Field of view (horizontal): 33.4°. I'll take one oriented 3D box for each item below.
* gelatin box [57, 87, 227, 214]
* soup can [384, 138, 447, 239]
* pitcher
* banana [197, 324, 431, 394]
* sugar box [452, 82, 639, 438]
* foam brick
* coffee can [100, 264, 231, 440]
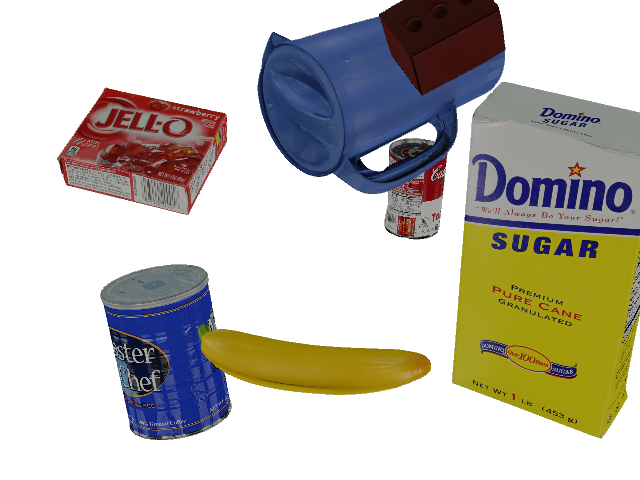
[{"bbox_3d":[-0.114,-0.060,0.695,0.089,0.073,0.030,14,-42,10],"label":"gelatin box"},{"bbox_3d":[0.111,-0.060,1.257,0.068,0.102,0.068,2,27,-1],"label":"soup can"},{"bbox_3d":[0.073,-0.155,1.066,0.242,0.149,0.145,-25,30,-31],"label":"pitcher"},{"bbox_3d":[-0.014,0.093,0.844,0.198,0.037,0.069,9,28,12],"label":"banana"},{"bbox_3d":[0.121,0.013,0.555,0.093,0.176,0.048,17,40,26],"label":"sugar box"},{"bbox_3d":[0.094,-0.159,0.814,0.078,0.053,0.051,-29,-33,-2],"label":"foam brick"},{"bbox_3d":[-0.147,0.106,1.029,0.103,0.140,0.103,-8,17,2],"label":"coffee can"}]
